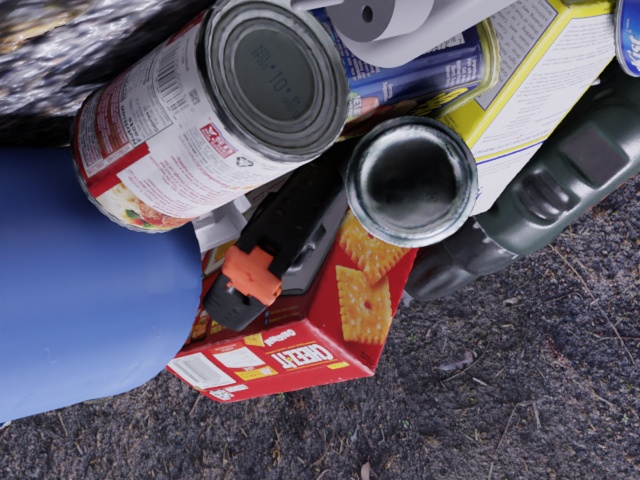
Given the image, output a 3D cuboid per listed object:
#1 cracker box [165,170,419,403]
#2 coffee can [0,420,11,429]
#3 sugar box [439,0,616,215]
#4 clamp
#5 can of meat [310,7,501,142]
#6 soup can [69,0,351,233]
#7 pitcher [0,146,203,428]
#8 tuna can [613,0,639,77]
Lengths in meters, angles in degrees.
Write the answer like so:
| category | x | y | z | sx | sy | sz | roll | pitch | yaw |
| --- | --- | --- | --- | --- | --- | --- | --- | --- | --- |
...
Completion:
| category | x | y | z | sx | sy | sz | roll | pitch | yaw |
| --- | --- | --- | --- | --- | --- | --- | --- | --- | --- |
| cracker box | -0.005 | 0.001 | 0.735 | 0.164 | 0.072 | 0.213 | -20 | -142 | 47 |
| coffee can | -0.292 | 0.083 | 0.755 | 0.103 | 0.140 | 0.103 | -20 | 179 | 0 |
| sugar box | 0.095 | -0.075 | 0.563 | 0.093 | 0.048 | 0.176 | -18 | 156 | -41 |
| clamp | -0.024 | 0.003 | 0.552 | 0.165 | 0.036 | 0.210 | -54 | -178 | 19 |
| can of meat | 0.019 | -0.077 | 0.478 | 0.083 | 0.057 | 0.102 | -17 | 179 | -16 |
| soup can | -0.045 | -0.048 | 0.418 | 0.068 | 0.068 | 0.102 | -19 | 179 | -41 |
| pitcher | -0.161 | 0.030 | 0.452 | 0.145 | 0.149 | 0.242 | -9 | 180 | 17 |
| tuna can | 0.175 | -0.115 | 0.501 | 0.034 | 0.086 | 0.085 | 25 | -150 | 37 |
